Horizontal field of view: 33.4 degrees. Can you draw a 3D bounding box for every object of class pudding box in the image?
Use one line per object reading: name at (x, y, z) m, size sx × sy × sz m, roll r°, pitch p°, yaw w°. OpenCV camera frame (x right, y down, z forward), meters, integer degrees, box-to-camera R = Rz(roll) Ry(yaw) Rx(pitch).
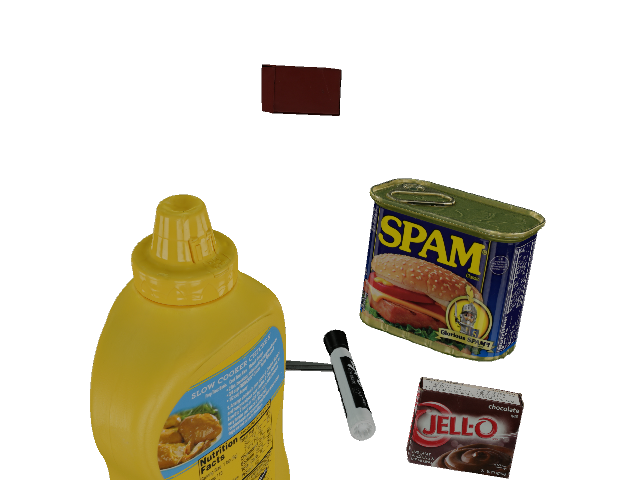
pudding box at (0.155, 0.201, 1.151) m, size 0.113 × 0.090 × 0.039 m, roll 8°, pitch 21°, yaw 1°

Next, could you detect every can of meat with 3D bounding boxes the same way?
can of meat at (0.075, 0.017, 0.639) m, size 0.102 × 0.084 × 0.057 m, roll 19°, pitch 23°, yaw 30°

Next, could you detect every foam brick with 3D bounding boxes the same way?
foam brick at (-0.021, -0.164, 1.163) m, size 0.078 × 0.051 × 0.053 m, roll 0°, pitch 11°, yaw -17°

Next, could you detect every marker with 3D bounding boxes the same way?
marker at (0.021, 0.106, 0.814) m, size 0.020 × 0.020 × 0.121 m, roll 0°, pitch 30°, yaw -11°

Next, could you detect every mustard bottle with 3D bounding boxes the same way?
mustard bottle at (-0.053, 0.069, 0.447) m, size 0.058 × 0.192 × 0.096 m, roll 22°, pitch 37°, yaw 31°

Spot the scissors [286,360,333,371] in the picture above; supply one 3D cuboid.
scissors at (-0.088, 0.123, 1.016) m, size 0.202 × 0.016 × 0.096 m, roll 7°, pitch 17°, yaw 10°
